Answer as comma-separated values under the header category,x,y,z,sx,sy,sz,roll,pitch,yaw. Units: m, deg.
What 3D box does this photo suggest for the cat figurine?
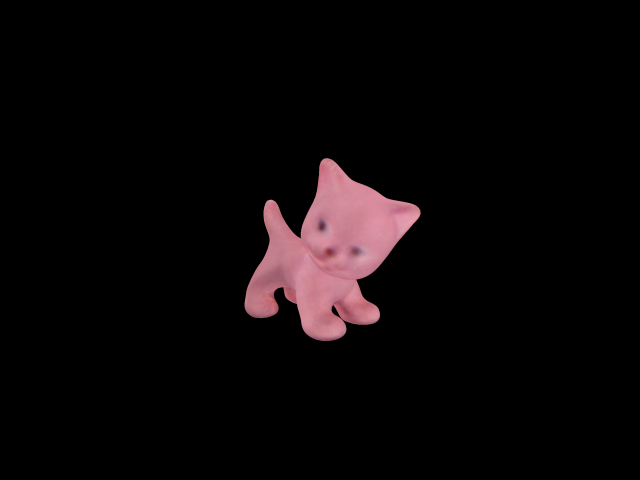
category,x,y,z,sx,sy,sz,roll,pitch,yaw
cat figurine,0.004,0.001,0.400,0.127,0.118,0.067,10,15,42
